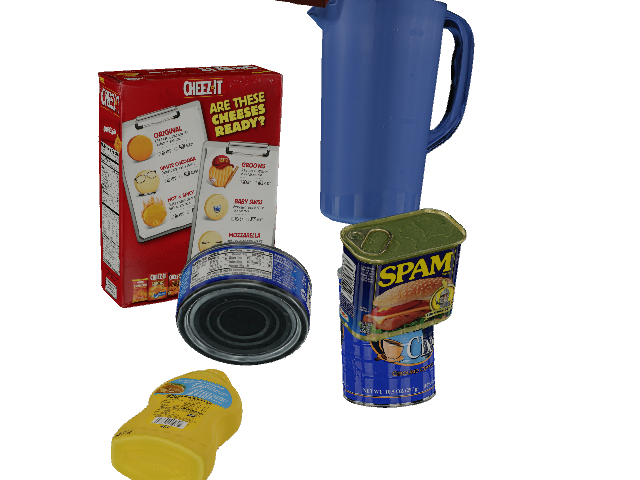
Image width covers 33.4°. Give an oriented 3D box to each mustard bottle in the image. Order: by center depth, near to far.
[{"bbox_3d":[-0.132,0.179,1.081,0.096,0.058,0.191,7,20,12],"label":"mustard bottle"}]

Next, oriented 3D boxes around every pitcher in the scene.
[{"bbox_3d":[0.071,-0.141,1.148,0.149,0.243,0.144,8,10,24],"label":"pitcher"}]

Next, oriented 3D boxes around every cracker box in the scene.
[{"bbox_3d":[-0.125,-0.055,1.017,0.163,0.214,0.072,-8,21,-30],"label":"cracker box"}]

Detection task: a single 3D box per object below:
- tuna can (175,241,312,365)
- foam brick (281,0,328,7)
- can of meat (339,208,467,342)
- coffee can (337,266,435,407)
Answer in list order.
[{"bbox_3d":[-0.048,0.042,0.675,0.086,0.033,0.086,1,-43,0],"label":"tuna can"},{"bbox_3d":[-0.015,-0.227,0.820,0.053,0.051,0.078,11,-35,13],"label":"foam brick"},{"bbox_3d":[0.066,0.029,0.885,0.102,0.084,0.057,-13,35,-23],"label":"can of meat"},{"bbox_3d":[0.072,0.098,1.156,0.103,0.140,0.103,-2,9,0],"label":"coffee can"}]
